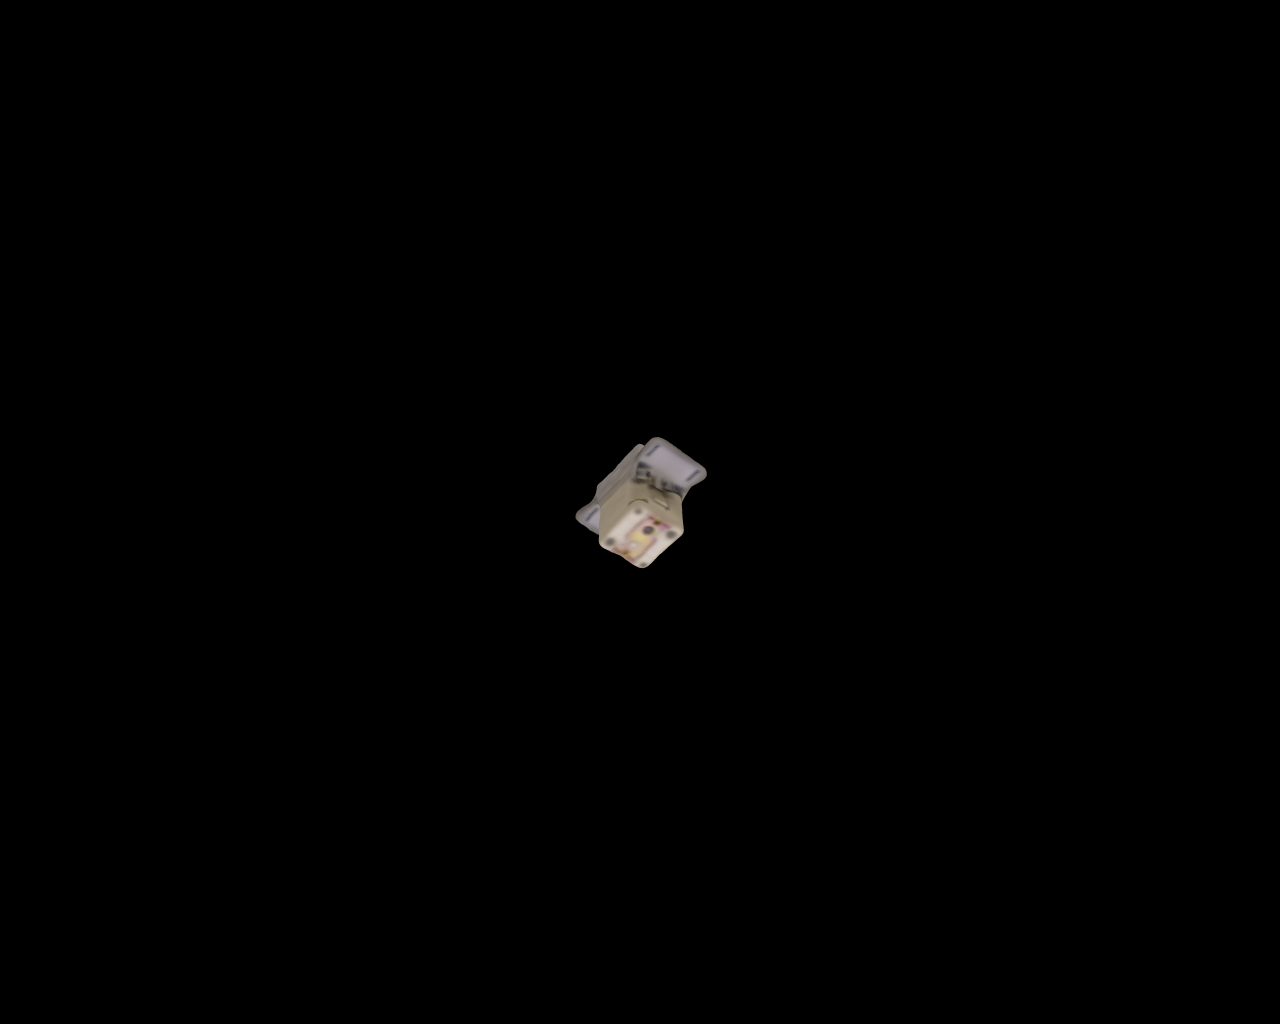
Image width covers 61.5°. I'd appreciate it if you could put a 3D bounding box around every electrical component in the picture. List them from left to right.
[{"bbox_3d":[0.001,-0.003,0.650,0.042,0.081,0.064,32,32,-22],"label":"electrical component"}]
